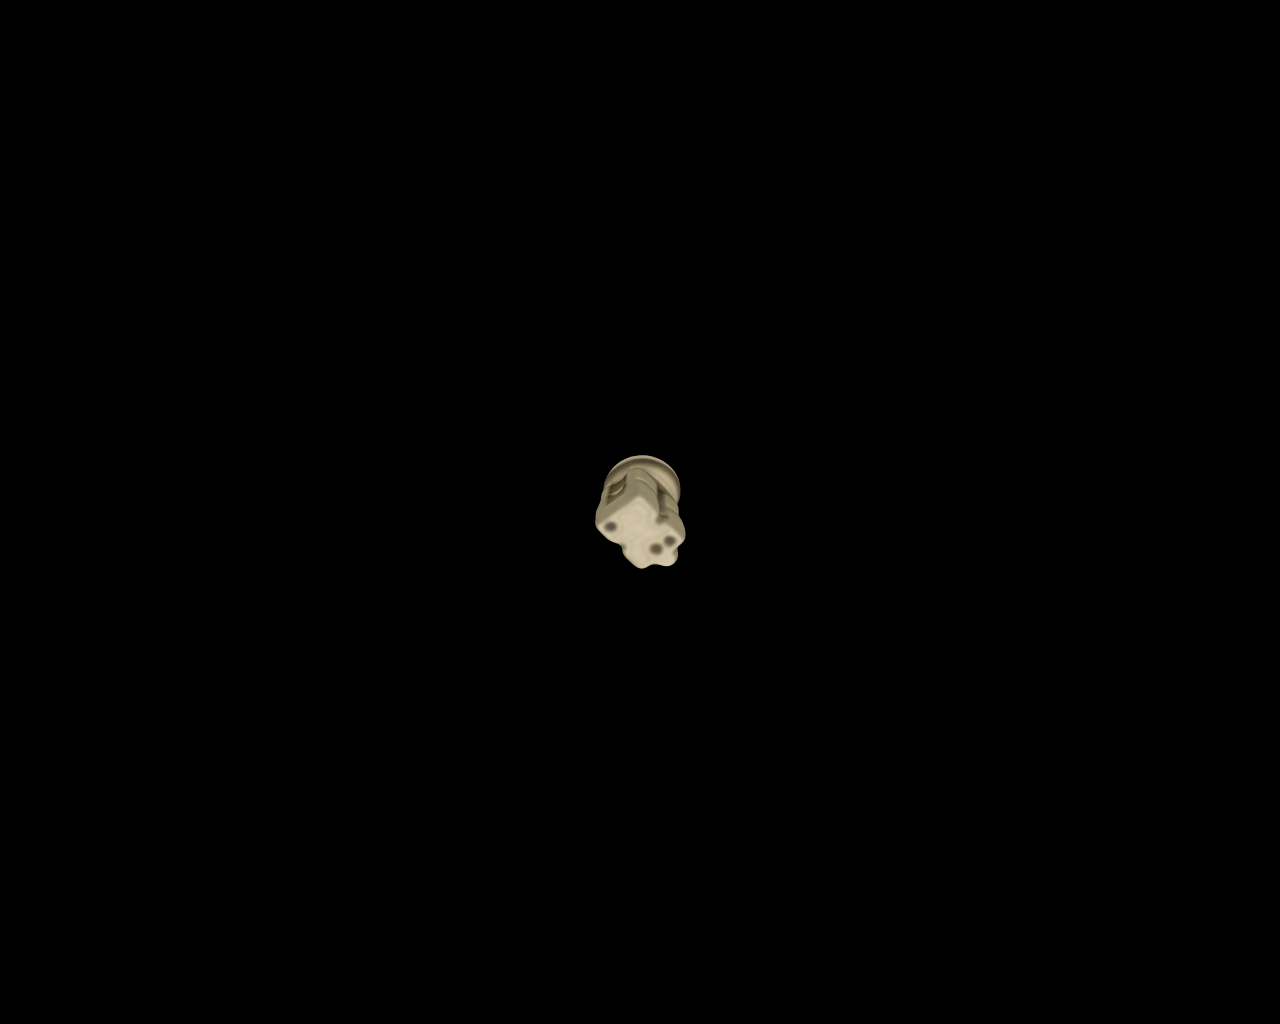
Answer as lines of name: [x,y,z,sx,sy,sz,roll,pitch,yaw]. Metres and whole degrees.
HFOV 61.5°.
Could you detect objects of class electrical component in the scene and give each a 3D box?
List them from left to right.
electrical component: [0.001,-0.003,0.650,0.048,0.066,0.055,-33,28,20]
